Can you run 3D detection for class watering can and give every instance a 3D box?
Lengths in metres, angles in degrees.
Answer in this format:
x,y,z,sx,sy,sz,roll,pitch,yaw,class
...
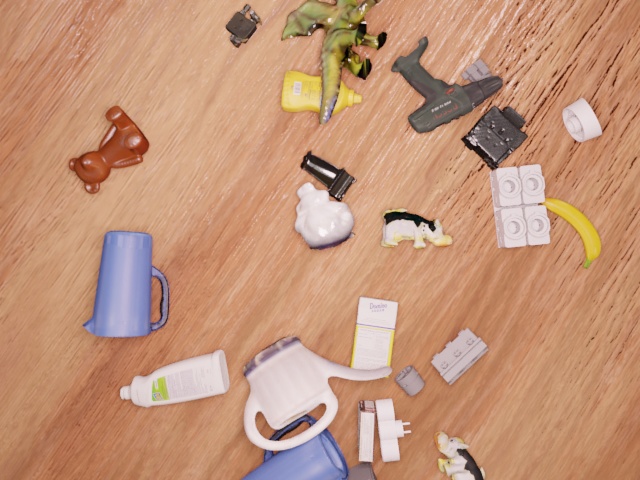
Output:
x,y,z,sx,sy,sz,roll,pitch,yaw,class
-0.030,0.316,1.171,0.349,0.102,0.227,-31,68,-9,watering can

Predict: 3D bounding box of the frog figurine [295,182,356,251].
x,y,z,sx,sy,sz,roll,pitch,yaw,class
0.004,-0.061,1.208,0.136,0.124,0.158,-17,99,20,frog figurine

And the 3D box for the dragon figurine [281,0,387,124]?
x,y,z,sx,sy,sz,roll,pitch,yaw,class
0.015,-0.487,1.243,0.245,0.120,0.413,25,81,28,dragon figurine
